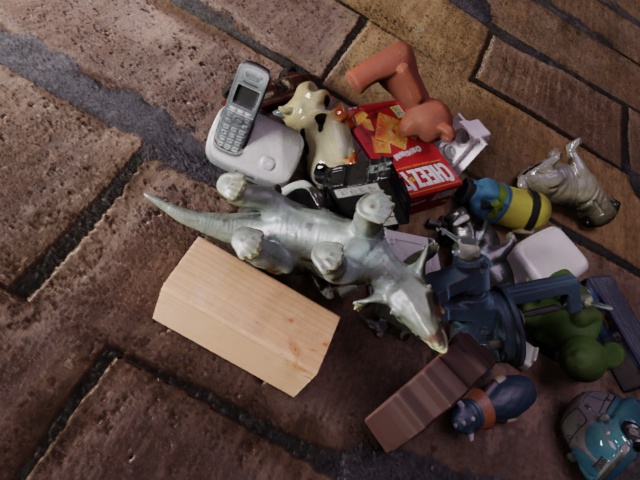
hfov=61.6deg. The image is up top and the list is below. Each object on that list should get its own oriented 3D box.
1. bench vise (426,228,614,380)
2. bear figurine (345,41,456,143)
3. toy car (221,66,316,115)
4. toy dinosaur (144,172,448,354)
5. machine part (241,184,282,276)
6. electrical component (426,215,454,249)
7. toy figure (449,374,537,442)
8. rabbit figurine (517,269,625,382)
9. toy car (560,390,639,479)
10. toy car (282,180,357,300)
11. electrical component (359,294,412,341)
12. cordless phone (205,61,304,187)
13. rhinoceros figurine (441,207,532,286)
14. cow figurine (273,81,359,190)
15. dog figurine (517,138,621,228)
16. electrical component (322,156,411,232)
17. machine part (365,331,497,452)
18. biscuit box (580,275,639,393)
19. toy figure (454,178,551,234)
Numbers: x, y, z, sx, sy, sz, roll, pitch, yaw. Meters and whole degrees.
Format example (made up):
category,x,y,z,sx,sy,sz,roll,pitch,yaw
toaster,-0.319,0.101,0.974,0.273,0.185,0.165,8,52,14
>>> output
category,x,y,z,sx,sy,sz,roll,pitch,yaw
bench vise,0.270,0.087,0.765,0.241,0.129,0.223,-10,101,-1
bear figurine,0.146,-0.238,0.941,0.195,0.132,0.120,59,9,-18
toy car,-0.085,-0.264,0.970,0.202,0.053,0.089,-27,74,-38
toy dinosaur,-0.012,0.007,0.681,0.405,0.192,0.131,19,73,24
machine part,-0.084,-0.013,0.780,0.039,0.084,0.139,43,39,-58
electrical component,0.234,-0.011,0.957,0.094,0.021,0.063,12,53,-18
toy figure,0.239,0.235,0.759,0.154,0.057,0.064,-12,57,-26
rabbit figurine,0.400,0.162,0.852,0.159,0.121,0.170,41,30,-22
toy car,0.414,0.272,0.789,0.103,0.109,0.161,37,38,26
toy car,-0.002,-0.002,0.808,0.073,0.056,0.202,-26,69,-8
electrical component,0.104,0.103,0.766,0.078,0.102,0.045,35,52,14
cordless phone,-0.084,-0.177,0.819,0.146,0.184,0.089,23,45,-9
rhinoceros figurine,0.273,0.033,0.901,0.112,0.073,0.190,-22,82,-16
cow figurine,-0.002,-0.179,0.914,0.085,0.127,0.195,23,51,-68
dog figurine,0.509,-0.087,1.105,0.172,0.121,0.190,-32,91,-4
electrical component,0.079,-0.063,0.847,0.115,0.134,0.058,-5,49,24
machine part,0.135,0.188,0.672,0.179,0.179,0.056,-28,69,-38
biscuit box,0.524,0.160,0.947,0.063,0.059,0.203,-2,58,-25
toy figure,0.346,-0.066,1.006,0.180,0.089,0.082,21,55,-14
